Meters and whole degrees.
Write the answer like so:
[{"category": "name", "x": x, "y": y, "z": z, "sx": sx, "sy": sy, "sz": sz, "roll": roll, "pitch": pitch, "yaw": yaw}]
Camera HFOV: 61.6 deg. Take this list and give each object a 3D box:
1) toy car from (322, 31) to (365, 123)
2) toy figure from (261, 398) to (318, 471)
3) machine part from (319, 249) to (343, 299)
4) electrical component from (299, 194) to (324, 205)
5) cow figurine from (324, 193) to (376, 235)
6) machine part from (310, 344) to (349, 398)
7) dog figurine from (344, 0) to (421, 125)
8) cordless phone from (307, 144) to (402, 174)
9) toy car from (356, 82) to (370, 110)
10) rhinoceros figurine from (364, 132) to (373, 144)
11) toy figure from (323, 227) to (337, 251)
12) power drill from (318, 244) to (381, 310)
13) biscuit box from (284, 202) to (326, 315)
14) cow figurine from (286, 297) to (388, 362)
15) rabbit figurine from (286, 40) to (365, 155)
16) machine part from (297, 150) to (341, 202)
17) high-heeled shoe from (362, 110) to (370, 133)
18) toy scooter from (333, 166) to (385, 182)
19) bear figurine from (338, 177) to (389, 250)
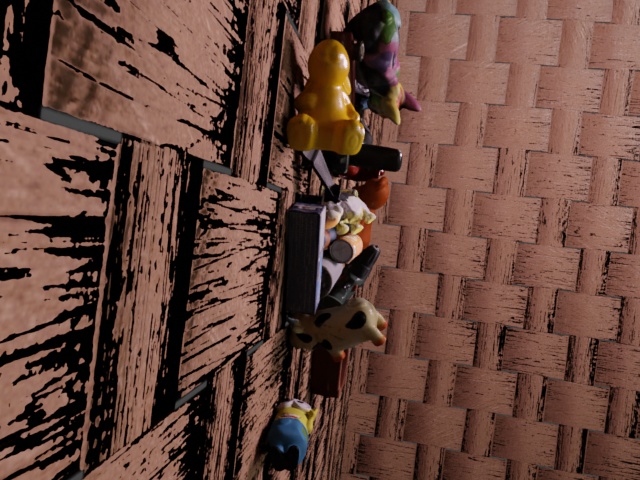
[{"category": "toy car", "x": 0.043, "y": -0.313, "z": 1.073, "sx": 0.201, "sy": 0.089, "sz": 0.053, "roll": 88, "pitch": 17, "yaw": -44}, {"category": "toy figure", "x": -0.059, "y": 0.360, "z": 0.989, "sx": 0.180, "sy": 0.082, "sz": 0.089, "roll": -76, "pitch": -170, "yaw": -78}, {"category": "machine part", "x": 0.002, "y": 0.071, "z": 1.154, "sx": 0.243, "sy": 0.079, "sz": 0.079, "roll": -43, "pitch": 139, "yaw": -78}, {"category": "electrical component", "x": -0.020, "y": -0.022, "z": 1.032, "sx": 0.075, "sy": 0.048, "sz": 0.119, "roll": -64, "pitch": 160, "yaw": -63}, {"category": "cow figurine", "x": 0.041, "y": -0.065, "z": 1.138, "sx": 0.068, "sy": 0.098, "sz": 0.167, "roll": -43, "pitch": 158, "yaw": 25}, {"category": "machine part", "x": 0.031, "y": 0.322, "z": 1.506, "sx": 0.201, "sy": 0.087, "sz": 0.201, "roll": -22, "pitch": 120, "yaw": -79}, {"category": "dog figurine", "x": 0.135, "y": -0.350, "z": 1.103, "sx": 0.108, "sy": 0.219, "sz": 0.191, "roll": -38, "pitch": -176, "yaw": -29}, {"category": "cordless phone", "x": 0.068, "y": -0.194, "z": 1.026, "sx": 0.089, "sy": 0.184, "sz": 0.146, "roll": -63, "pitch": 159, "yaw": -54}, {"category": "toy car", "x": 0.082, "y": -0.349, "z": 1.227, "sx": 0.103, "sy": 0.161, "sz": 0.109, "roll": 4, "pitch": -79, "yaw": 56}, {"category": "rhinoceros figurine", "x": 0.112, "y": -0.240, "z": 1.502, "sx": 0.190, "sy": 0.112, "sz": 0.073, "roll": -85, "pitch": 177, "yaw": -46}, {"category": "toy figure", "x": -0.001, "y": -0.002, "z": 1.143, "sx": 0.154, "sy": 0.058, "sz": 0.064, "roll": -33, "pitch": 119, "yaw": -72}, {"category": "power drill", "x": 0.057, "y": 0.125, "z": 1.342, "sx": 0.232, "sy": 0.086, "sz": 0.207, "roll": -53, "pitch": -176, "yaw": 31}, {"category": "biscuit box", "x": -0.028, "y": 0.036, "z": 0.982, "sx": 0.059, "sy": 0.063, "sz": 0.202, "roll": -62, "pitch": 158, "yaw": -68}, {"category": "cow figurine", "x": 0.020, "y": 0.167, "z": 1.045, "sx": 0.127, "sy": 0.195, "sz": 0.085, "roll": 57, "pitch": 29, "yaw": -15}, {"category": "rabbit figurine", "x": 0.017, "y": -0.238, "z": 0.876, "sx": 0.162, "sy": 0.122, "sz": 0.173, "roll": -76, "pitch": 169, "yaw": -63}, {"category": "machine part", "x": -0.002, "y": -0.133, "z": 0.985, "sx": 0.138, "sy": 0.039, "sz": 0.084, "roll": 61, "pitch": 23, "yaw": -29}, {"category": "high-heeled shoe", "x": 0.077, "y": -0.381, "z": 1.410, "sx": 0.145, "sy": 0.086, "sz": 0.249, "roll": 38, "pitch": 31, "yaw": -42}, {"category": "toy scooter", "x": 0.093, "y": -0.186, "z": 1.345, "sx": 0.184, "sy": 0.135, "sz": 0.075, "roll": 37, "pitch": 61, "yaw": -78}, {"category": "bear figurine", "x": 0.093, "y": -0.076, "z": 1.344, "sx": 0.120, "sy": 0.132, "sz": 0.195, "roll": -51, "pitch": 157, "yaw": -72}]
